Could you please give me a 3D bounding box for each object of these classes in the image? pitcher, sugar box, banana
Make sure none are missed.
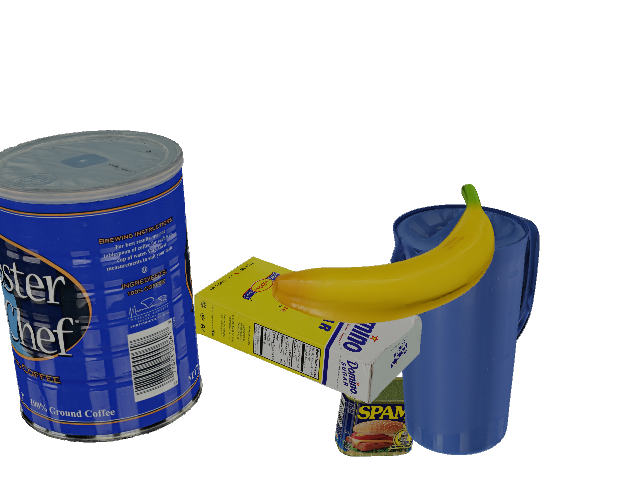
[{"bbox_3d":[0.150,0.089,1.101,0.149,0.243,0.145,1,22,8],"label":"pitcher"},{"bbox_3d":[-0.011,0.072,0.909,0.176,0.048,0.093,16,30,27],"label":"sugar box"},{"bbox_3d":[0.058,0.020,0.723,0.197,0.037,0.070,-24,53,-37],"label":"banana"}]

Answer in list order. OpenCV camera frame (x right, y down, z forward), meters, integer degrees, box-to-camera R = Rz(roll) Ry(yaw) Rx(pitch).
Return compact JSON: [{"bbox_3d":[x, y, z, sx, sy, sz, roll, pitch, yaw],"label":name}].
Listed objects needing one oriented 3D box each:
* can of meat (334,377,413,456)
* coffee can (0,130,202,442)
[{"bbox_3d":[0.071,0.221,1.334,0.102,0.084,0.057,2,22,-14],"label":"can of meat"},{"bbox_3d":[-0.120,0.022,0.576,0.103,0.140,0.103,-2,22,1],"label":"coffee can"}]
